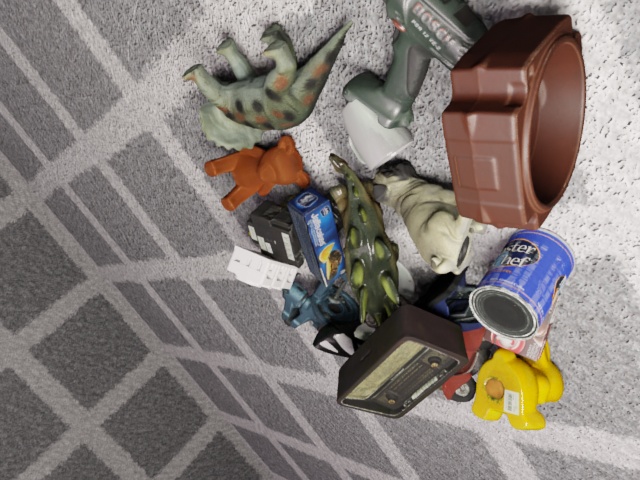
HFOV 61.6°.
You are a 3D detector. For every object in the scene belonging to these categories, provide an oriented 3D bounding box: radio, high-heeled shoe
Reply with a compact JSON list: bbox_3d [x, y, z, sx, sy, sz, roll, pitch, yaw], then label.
[{"bbox_3d":[0.134,0.212,0.903,0.131,0.073,0.229,21,132,-16],"label":"radio"},{"bbox_3d":[0.092,0.270,1.184,0.248,0.145,0.086,61,174,-20],"label":"high-heeled shoe"}]

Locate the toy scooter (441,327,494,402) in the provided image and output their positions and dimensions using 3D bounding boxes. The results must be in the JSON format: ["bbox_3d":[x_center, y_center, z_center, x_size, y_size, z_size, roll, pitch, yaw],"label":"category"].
[{"bbox_3d":[0.239,0.196,0.985,0.135,0.183,0.075,20,-177,6],"label":"toy scooter"}]

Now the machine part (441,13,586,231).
[{"bbox_3d":[0.224,-0.127,0.595,0.087,0.201,0.200,11,135,38],"label":"machine part"}]

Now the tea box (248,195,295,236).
[{"bbox_3d":[-0.082,-0.023,1.206,0.098,0.068,0.169,48,148,-4],"label":"tea box"}]

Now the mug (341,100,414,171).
[{"bbox_3d":[0.080,-0.171,0.842,0.107,0.081,0.109,58,156,0],"label":"mug"}]

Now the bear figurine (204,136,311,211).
[{"bbox_3d":[-0.121,-0.132,1.069,0.196,0.132,0.120,9,127,53],"label":"bear figurine"}]

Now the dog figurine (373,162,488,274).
[{"bbox_3d":[0.148,-0.036,0.831,0.191,0.172,0.121,17,129,27],"label":"dog figurine"}]

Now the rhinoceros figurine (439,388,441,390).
[{"bbox_3d":[0.222,0.238,1.150,0.190,0.073,0.112,32,148,21],"label":"rhinoceros figurine"}]

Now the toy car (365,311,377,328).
[{"bbox_3d":[0.155,0.199,1.089,0.056,0.073,0.202,-37,74,30],"label":"toy car"}]

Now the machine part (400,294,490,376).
[{"bbox_3d":[0.247,0.189,1.059,0.243,0.079,0.079,42,149,6],"label":"machine part"}]

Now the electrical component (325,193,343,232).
[{"bbox_3d":[0.019,-0.046,1.079,0.075,0.048,0.119,44,149,2],"label":"electrical component"}]

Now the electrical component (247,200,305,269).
[{"bbox_3d":[-0.086,-0.016,1.100,0.134,0.058,0.114,22,138,31],"label":"electrical component"}]

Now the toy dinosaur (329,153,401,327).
[{"bbox_3d":[0.093,0.060,0.956,0.105,0.199,0.470,-15,122,11],"label":"toy dinosaur"}]

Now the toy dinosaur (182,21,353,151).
[{"bbox_3d":[-0.087,-0.247,0.912,0.405,0.131,0.192,8,145,39],"label":"toy dinosaur"}]

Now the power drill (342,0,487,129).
[{"bbox_3d":[0.102,-0.262,0.711,0.232,0.086,0.207,39,141,5],"label":"power drill"}]

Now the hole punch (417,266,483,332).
[{"bbox_3d":[0.236,0.106,0.932,0.092,0.142,0.116,42,138,-3],"label":"hole punch"}]

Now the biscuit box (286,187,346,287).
[{"bbox_3d":[-0.002,-0.003,1.034,0.063,0.059,0.202,41,158,41],"label":"biscuit box"}]

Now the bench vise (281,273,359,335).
[{"bbox_3d":[0.011,0.124,1.233,0.224,0.129,0.240,45,130,19],"label":"bench vise"}]

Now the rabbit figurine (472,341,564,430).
[{"bbox_3d":[0.357,0.242,0.941,0.122,0.173,0.162,-20,67,56],"label":"rabbit figurine"}]
